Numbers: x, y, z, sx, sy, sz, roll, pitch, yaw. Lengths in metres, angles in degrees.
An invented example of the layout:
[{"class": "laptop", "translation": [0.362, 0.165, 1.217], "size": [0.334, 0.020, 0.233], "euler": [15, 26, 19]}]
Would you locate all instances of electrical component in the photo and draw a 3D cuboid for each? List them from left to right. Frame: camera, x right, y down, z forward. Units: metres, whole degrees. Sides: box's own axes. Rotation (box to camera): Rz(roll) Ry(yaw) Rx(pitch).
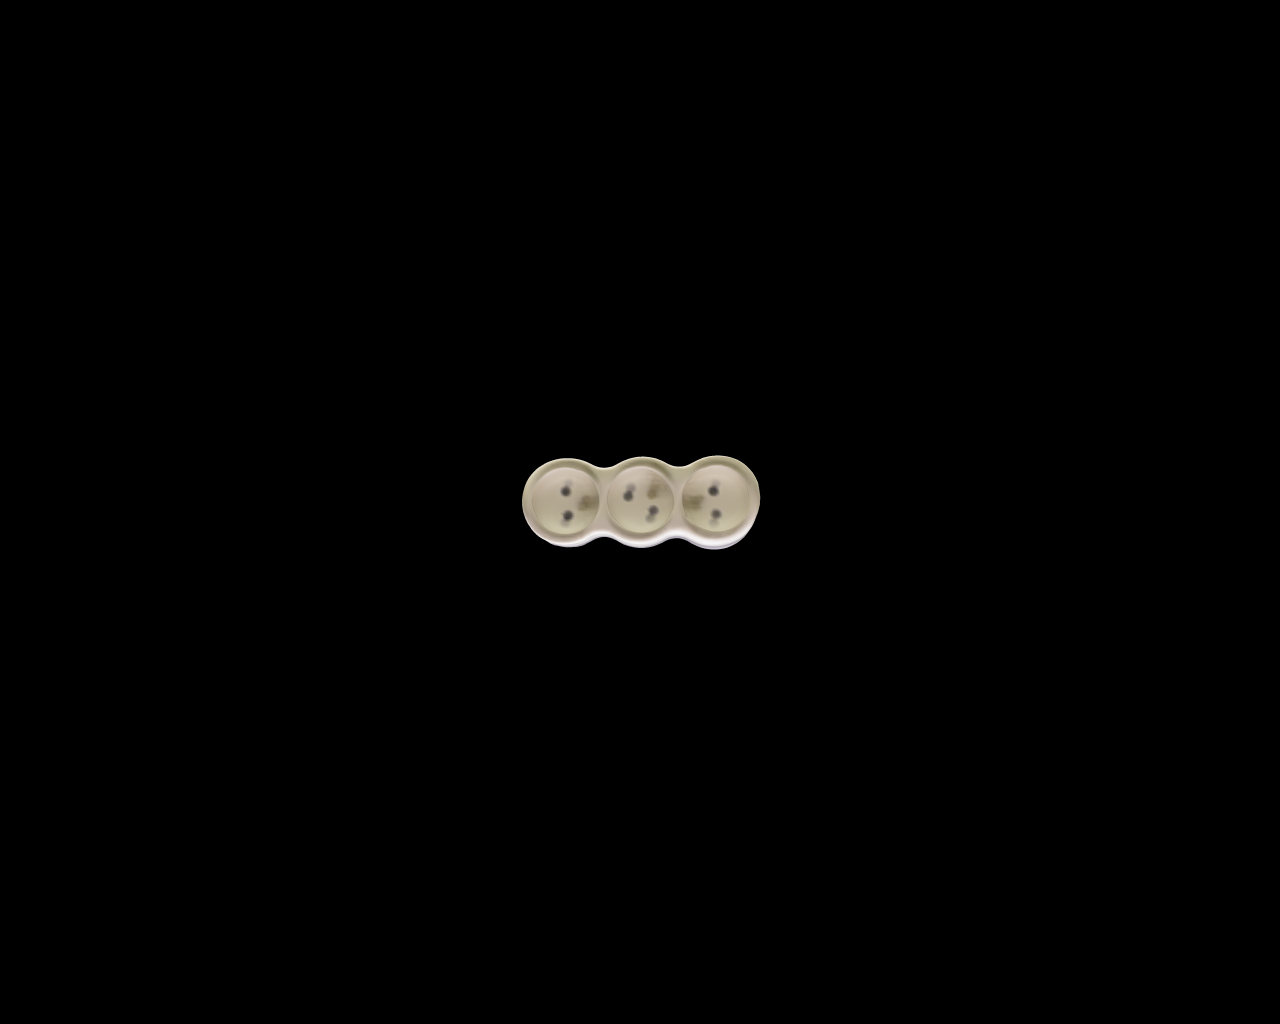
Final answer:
[{"class": "electrical component", "translation": [0.001, -0.003, 0.650], "size": [0.138, 0.052, 0.073], "euler": [0, -7, 0]}]
